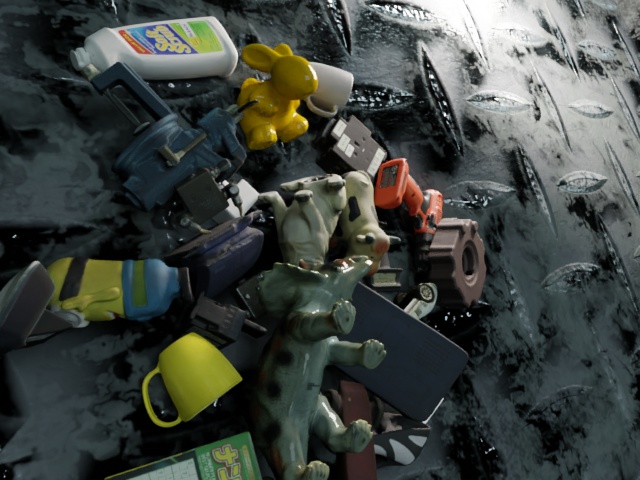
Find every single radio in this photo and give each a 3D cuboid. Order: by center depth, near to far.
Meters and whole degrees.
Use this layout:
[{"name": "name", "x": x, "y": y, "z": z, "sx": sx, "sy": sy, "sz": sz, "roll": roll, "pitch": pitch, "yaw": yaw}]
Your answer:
[{"name": "radio", "x": 0.095, "y": 0.167, "z": 0.828, "sx": 0.230, "sy": 0.073, "sz": 0.131, "roll": 32, "pitch": 77, "yaw": 12}]

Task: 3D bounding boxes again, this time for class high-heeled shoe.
[{"name": "high-heeled shoe", "x": 0.065, "y": 0.258, "z": 0.806, "sx": 0.145, "sy": 0.086, "sz": 0.248, "roll": -35, "pitch": 111, "yaw": -7}]

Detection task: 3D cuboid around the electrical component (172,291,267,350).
[{"name": "electrical component", "x": -0.138, "y": 0.124, "z": 0.757, "sx": 0.119, "sy": 0.075, "sz": 0.048, "roll": 34, "pitch": 53, "yaw": -22}]

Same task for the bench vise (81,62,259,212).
[{"name": "bench vise", "x": -0.227, "y": -0.166, "z": 0.769, "sx": 0.223, "sy": 0.129, "sz": 0.240, "roll": -45, "pitch": 100, "yaw": -13}]

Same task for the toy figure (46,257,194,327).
[{"name": "toy figure", "x": -0.255, "y": 0.061, "z": 0.680, "sx": 0.180, "sy": 0.082, "sz": 0.089, "roll": -7, "pitch": 53, "yaw": -15}]

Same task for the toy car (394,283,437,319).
[{"name": "toy car", "x": 0.142, "y": 0.143, "z": 0.942, "sx": 0.056, "sy": 0.073, "sz": 0.202, "roll": 50, "pitch": 51, "yaw": -2}]

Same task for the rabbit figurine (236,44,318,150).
[{"name": "rabbit figurine", "x": -0.063, "y": -0.254, "z": 0.906, "sx": 0.122, "sy": 0.173, "sz": 0.162, "roll": -12, "pitch": 83, "yaw": -34}]

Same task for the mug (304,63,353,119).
[{"name": "mug", "x": -0.003, "y": -0.285, "z": 1.027, "sx": 0.107, "sy": 0.081, "sz": 0.109, "roll": 17, "pitch": 67, "yaw": -15}]

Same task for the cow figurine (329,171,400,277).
[{"name": "cow figurine", "x": 0.070, "y": -0.029, "z": 0.931, "sx": 0.085, "sy": 0.127, "sz": 0.195, "roll": 7, "pitch": 65, "yaw": -29}]

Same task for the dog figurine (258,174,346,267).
[{"name": "dog figurine", "x": -0.006, "y": -0.002, "z": 0.886, "sx": 0.172, "sy": 0.121, "sz": 0.190, "roll": -26, "pitch": 112, "yaw": -38}]

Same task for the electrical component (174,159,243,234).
[{"name": "electrical component", "x": -0.154, "y": -0.055, "z": 0.736, "sx": 0.102, "sy": 0.045, "sz": 0.078, "roll": -29, "pitch": 116, "yaw": -15}]

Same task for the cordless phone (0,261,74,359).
[{"name": "cordless phone", "x": -0.356, "y": 0.035, "z": 0.590, "sx": 0.089, "sy": 0.147, "sz": 0.184, "roll": -15, "pitch": 83, "yaw": -46}]

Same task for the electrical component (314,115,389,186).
[{"name": "electrical component", "x": 0.056, "y": -0.169, "z": 1.026, "sx": 0.134, "sy": 0.058, "sz": 0.115, "roll": 40, "pitch": 51, "yaw": -14}]

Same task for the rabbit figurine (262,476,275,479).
[{"name": "rabbit figurine", "x": -0.050, "y": 0.378, "z": 0.677, "sx": 0.170, "sy": 0.121, "sz": 0.159, "roll": -12, "pitch": 71, "yaw": -40}]

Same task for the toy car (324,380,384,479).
[{"name": "toy car", "x": 0.046, "y": 0.289, "z": 0.716, "sx": 0.089, "sy": 0.053, "sz": 0.202, "roll": 13, "pitch": 49, "yaw": -23}]

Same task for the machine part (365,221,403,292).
[{"name": "machine part", "x": 0.108, "y": 0.030, "z": 0.991, "sx": 0.084, "sy": 0.039, "sz": 0.139, "roll": -4, "pitch": 75, "yaw": -27}]

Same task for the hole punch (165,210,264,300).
[{"name": "hole punch", "x": -0.142, "y": 0.027, "z": 0.772, "sx": 0.142, "sy": 0.116, "sz": 0.092, "roll": -33, "pitch": 100, "yaw": -39}]

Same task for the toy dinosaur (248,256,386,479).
[{"name": "toy dinosaur", "x": -0.030, "y": 0.188, "z": 0.693, "sx": 0.131, "sy": 0.192, "sz": 0.404, "roll": 29, "pitch": 72, "yaw": -38}]

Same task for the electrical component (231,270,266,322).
[{"name": "electrical component", "x": -0.105, "y": 0.089, "z": 0.826, "sx": 0.094, "sy": 0.021, "sz": 0.063, "roll": -35, "pitch": 92, "yaw": -38}]

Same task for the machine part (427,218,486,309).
[{"name": "machine part", "x": 0.272, "y": 0.046, "z": 1.049, "sx": 0.179, "sy": 0.056, "sz": 0.179, "roll": 4, "pitch": 85, "yaw": -53}]
